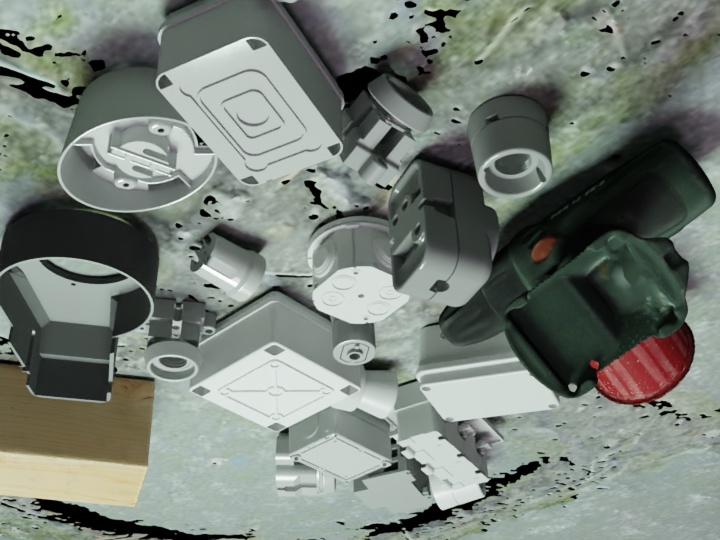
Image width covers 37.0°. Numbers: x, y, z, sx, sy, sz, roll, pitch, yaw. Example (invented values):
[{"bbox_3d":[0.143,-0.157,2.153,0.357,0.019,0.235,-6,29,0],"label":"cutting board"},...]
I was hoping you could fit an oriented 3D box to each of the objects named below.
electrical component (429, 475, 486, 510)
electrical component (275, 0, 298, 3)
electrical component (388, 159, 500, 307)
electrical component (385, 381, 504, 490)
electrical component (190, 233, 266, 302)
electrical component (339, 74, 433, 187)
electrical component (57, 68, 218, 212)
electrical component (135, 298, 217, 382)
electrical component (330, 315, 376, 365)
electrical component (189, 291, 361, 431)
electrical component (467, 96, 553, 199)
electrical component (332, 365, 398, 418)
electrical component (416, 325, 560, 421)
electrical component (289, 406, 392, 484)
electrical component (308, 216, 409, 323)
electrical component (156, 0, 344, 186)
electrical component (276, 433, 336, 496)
[{"bbox_3d":[0.101,0.215,1.111,0.047,0.055,0.055,-17,141,12],"label":"electrical component"},{"bbox_3d":[-0.053,-0.179,0.601,0.035,0.035,0.061,-28,133,29],"label":"electrical component"},{"bbox_3d":[0.059,-0.025,0.759,0.059,0.095,0.053,15,140,-21],"label":"electrical component"},{"bbox_3d":[0.079,0.159,1.028,0.079,0.063,0.121,-21,139,22],"label":"electrical component"},{"bbox_3d":[-0.102,-0.003,0.826,0.046,0.040,0.040,31,132,-28],"label":"electrical component"},{"bbox_3d":[0.014,-0.093,0.698,0.048,0.066,0.055,27,114,-33],"label":"electrical component"},{"bbox_3d":[-0.142,-0.081,0.699,0.099,0.064,0.099,-2,142,-1],"label":"electrical component"},{"bbox_3d":[-0.153,0.058,0.888,0.066,0.055,0.048,6,142,-11],"label":"electrical component"},{"bbox_3d":[-0.006,0.044,0.871,0.044,0.065,0.044,-2,140,-2],"label":"electrical component"},{"bbox_3d":[-0.072,0.081,0.922,0.109,0.056,0.109,-30,135,31],"label":"electrical component"},{"bbox_3d":[0.102,-0.081,0.727,0.055,0.047,0.055,-2,143,-1],"label":"electrical component"},{"bbox_3d":[0.001,0.107,0.971,0.055,0.045,0.045,15,139,-22],"label":"electrical component"},{"bbox_3d":[0.112,0.085,0.927,0.113,0.057,0.078,-11,143,22],"label":"electrical component"},{"bbox_3d":[-0.014,0.157,1.021,0.062,0.061,0.096,-30,135,31],"label":"electrical component"},{"bbox_3d":[0.000,0.000,0.825,0.080,0.051,0.080,-2,143,-1],"label":"electrical component"},{"bbox_3d":[-0.066,-0.115,0.666,0.078,0.057,0.113,-18,140,19],"label":"electrical component"},{"bbox_3d":[-0.053,0.194,1.072,0.057,0.058,0.078,1,142,1],"label":"electrical component"}]
